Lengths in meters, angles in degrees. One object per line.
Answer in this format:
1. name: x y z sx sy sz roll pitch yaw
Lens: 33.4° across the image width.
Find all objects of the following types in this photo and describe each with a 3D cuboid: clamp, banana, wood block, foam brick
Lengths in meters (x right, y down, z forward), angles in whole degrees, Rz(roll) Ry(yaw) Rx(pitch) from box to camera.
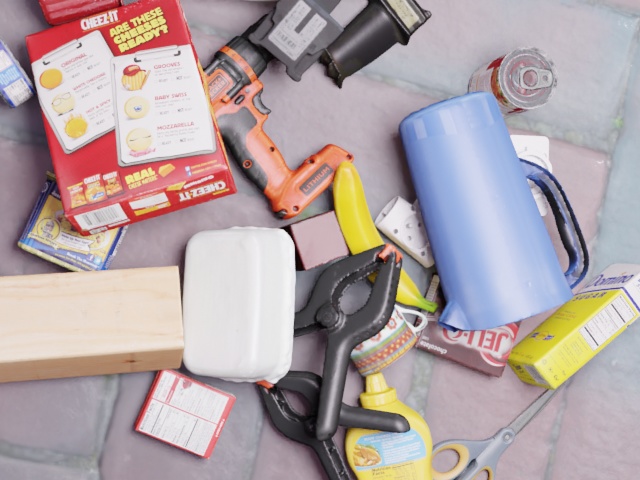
1. clamp: 0.018 0.096 1.123 0.210 0.036 0.165 -44 60 4
2. banana: 0.059 0.000 1.169 0.197 0.070 0.037 56 44 -18
3. clamp: 0.011 0.191 1.148 0.171 0.039 0.120 44 103 7
4. wood block: -0.247 0.087 1.088 0.206 0.091 0.090 -3 70 -12
5. foam brick: -0.008 0.001 1.155 0.053 0.078 0.051 -19 92 -11

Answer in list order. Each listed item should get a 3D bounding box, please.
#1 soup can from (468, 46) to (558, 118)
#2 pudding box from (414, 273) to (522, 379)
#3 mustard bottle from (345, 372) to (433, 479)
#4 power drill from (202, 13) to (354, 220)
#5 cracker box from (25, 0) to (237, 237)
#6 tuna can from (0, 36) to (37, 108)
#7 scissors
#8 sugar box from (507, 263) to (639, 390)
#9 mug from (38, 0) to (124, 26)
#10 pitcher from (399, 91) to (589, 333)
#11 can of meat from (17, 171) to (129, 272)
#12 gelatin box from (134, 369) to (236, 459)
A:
1. soup can: 0.213 -0.173 1.188 0.068 0.102 0.068 0 89 -12
2. pudding box: 0.167 0.096 1.209 0.113 0.039 0.090 21 86 -10
3. mustard bottle: 0.078 0.241 1.179 0.096 0.058 0.191 -12 92 3
4. power drill: -0.053 -0.130 1.160 0.187 0.057 0.184 46 81 -6
5. cracker box: -0.190 -0.126 1.074 0.164 0.072 0.214 -17 68 -1
6. tuna can: -0.325 -0.178 1.088 0.033 0.086 0.086 -34 96 -8
7. scissors: 0.194 0.221 1.225 0.096 0.016 0.201 35 83 -9
8. sugar box: 0.299 0.095 1.209 0.176 0.093 0.048 -41 98 -10
9. mug: -0.251 -0.260 1.109 0.081 0.093 0.117 -17 122 -6
10. pitcher: 0.179 -0.032 1.135 0.145 0.149 0.243 -19 88 28
11. can of meat: -0.254 -0.013 1.116 0.102 0.057 0.084 24 87 -10
12. gelatin box: -0.146 0.185 1.150 0.089 0.030 0.073 24 86 -10
